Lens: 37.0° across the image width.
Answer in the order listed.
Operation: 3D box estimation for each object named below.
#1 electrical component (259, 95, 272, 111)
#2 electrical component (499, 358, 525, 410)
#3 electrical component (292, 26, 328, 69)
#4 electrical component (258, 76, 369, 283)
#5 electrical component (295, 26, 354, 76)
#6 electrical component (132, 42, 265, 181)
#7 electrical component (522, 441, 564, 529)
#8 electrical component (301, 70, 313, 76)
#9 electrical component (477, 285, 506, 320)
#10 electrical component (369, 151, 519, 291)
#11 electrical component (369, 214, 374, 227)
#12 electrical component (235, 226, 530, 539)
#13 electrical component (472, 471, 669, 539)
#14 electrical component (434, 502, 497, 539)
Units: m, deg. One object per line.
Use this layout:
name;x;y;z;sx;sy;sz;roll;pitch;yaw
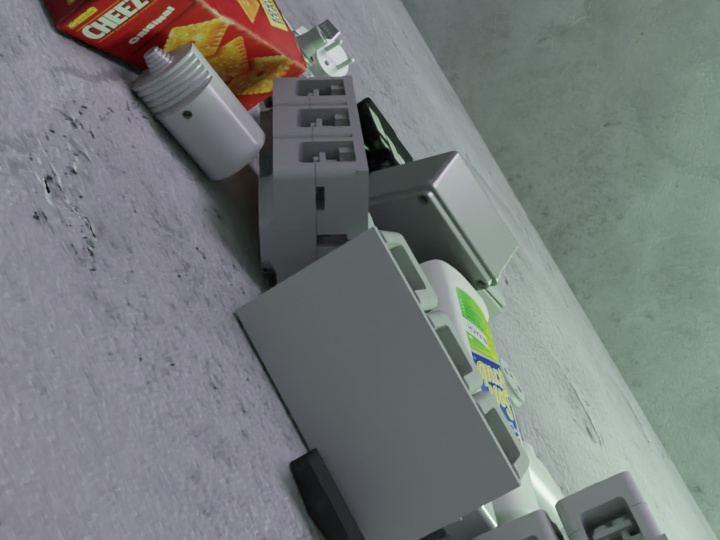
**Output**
electrical component;-0.055;-0.119;0.825;0.043;0.043;0.062;64;16;21
electrical component;0.102;0.104;0.887;0.045;0.055;0.045;54;14;-20
electrical component;-0.058;-0.184;0.918;0.043;0.062;0.043;54;14;-20
electrical component;-0.031;-0.054;0.676;0.150;0.062;0.089;-98;-173;-59
electrical component;-0.037;-0.181;0.962;0.077;0.079;0.044;56;46;-13
electrical component;-0.096;-0.096;0.624;0.081;0.043;0.043;51;15;-31
electrical component;0.129;0.166;0.875;0.077;0.043;0.079;50;16;-34
electrical component;-0.049;-0.142;0.901;0.062;0.043;0.043;40;23;-57
electrical component;0.090;0.015;1.025;0.096;0.062;0.061;41;22;-52
electrical component;0.059;-0.035;0.904;0.108;0.109;0.056;54;53;-22
electrical component;0.000;0.000;0.764;0.079;0.044;0.077;52;15;-28
electrical component;0.014;0.064;0.577;0.150;0.089;0.062;61;13;7
electrical component;0.152;0.210;0.674;0.186;0.105;0.060;58;9;-41
electrical component;0.053;0.135;0.667;0.063;0.042;0.081;55;14;-25
